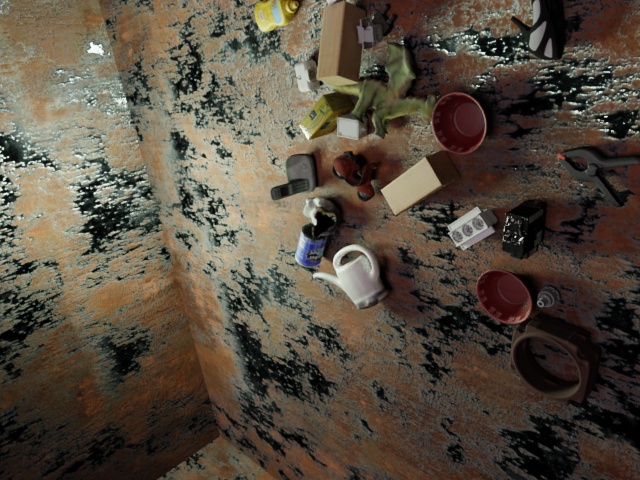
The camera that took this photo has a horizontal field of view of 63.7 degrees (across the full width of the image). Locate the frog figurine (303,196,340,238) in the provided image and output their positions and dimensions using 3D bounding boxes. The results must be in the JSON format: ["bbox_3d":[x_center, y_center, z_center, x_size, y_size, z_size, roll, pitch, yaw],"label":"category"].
[{"bbox_3d":[0.006,-0.093,1.855,0.162,0.123,0.135,-109,3,-66],"label":"frog figurine"}]

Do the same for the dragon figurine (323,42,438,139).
[{"bbox_3d":[0.179,-0.443,1.465,0.415,0.123,0.238,46,121,22],"label":"dragon figurine"}]

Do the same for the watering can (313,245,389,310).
[{"bbox_3d":[0.112,0.145,1.823,0.342,0.105,0.225,-38,80,51],"label":"watering can"}]
